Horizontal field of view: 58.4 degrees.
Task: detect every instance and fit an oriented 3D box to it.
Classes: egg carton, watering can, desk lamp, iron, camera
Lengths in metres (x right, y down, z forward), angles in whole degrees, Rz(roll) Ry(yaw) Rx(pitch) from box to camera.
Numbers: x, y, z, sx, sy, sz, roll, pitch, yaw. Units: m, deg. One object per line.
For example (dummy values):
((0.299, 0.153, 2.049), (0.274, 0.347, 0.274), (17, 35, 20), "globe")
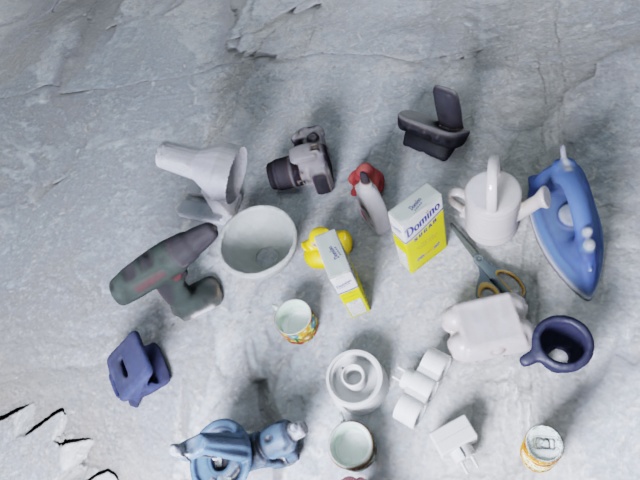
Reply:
((0.289, 0.151, 0.984), (0.150, 0.069, 0.107), (-15, 58, 6), "egg carton")
((0.320, -0.079, 1.034), (0.172, 0.194, 0.101), (-13, 59, 7), "watering can")
((-0.234, -0.122, 1.186), (0.202, 0.214, 0.118), (9, 64, 19), "desk lamp")
((0.449, -0.037, 1.009), (0.118, 0.142, 0.258), (-10, 59, 9), "iron")
((-0.047, -0.171, 1.234), (0.136, 0.101, 0.143), (-13, 59, 7), "camera")

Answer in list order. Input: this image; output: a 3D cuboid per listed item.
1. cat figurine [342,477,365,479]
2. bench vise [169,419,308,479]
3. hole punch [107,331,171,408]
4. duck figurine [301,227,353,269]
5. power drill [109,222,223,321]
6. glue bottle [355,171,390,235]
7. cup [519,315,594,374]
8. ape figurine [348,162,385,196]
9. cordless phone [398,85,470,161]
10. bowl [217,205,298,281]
((0.069, 0.406, 0.864), (0.127, 0.118, 0.067), (29, 71, 26), "cat figurine")
((-0.133, 0.319, 0.905), (0.207, 0.220, 0.121), (-37, 59, -8), "bench vise")
((-0.352, 0.244, 1.079), (0.101, 0.091, 0.108), (-32, 58, -5), "hole punch")
((0.010, 0.004, 1.128), (0.104, 0.086, 0.077), (-24, 58, 0), "duck figurine")
((-0.266, 0.069, 1.088), (0.229, 0.209, 0.075), (-27, 58, -2), "power drill")
((0.095, -0.081, 1.104), (0.037, 0.173, 0.078), (-36, 59, -7), "glue bottle")
((0.376, 0.186, 0.927), (0.118, 0.095, 0.091), (-25, 58, -1), "cup")
((0.095, -0.126, 1.178), (0.076, 0.092, 0.077), (-28, 58, -2), "ape figurine")
((0.227, -0.261, 1.167), (0.147, 0.185, 0.094), (23, 69, 25), "cordless phone")
((-0.118, 0.017, 1.160), (0.167, 0.075, 0.167), (-6, 60, 11), "bowl")
